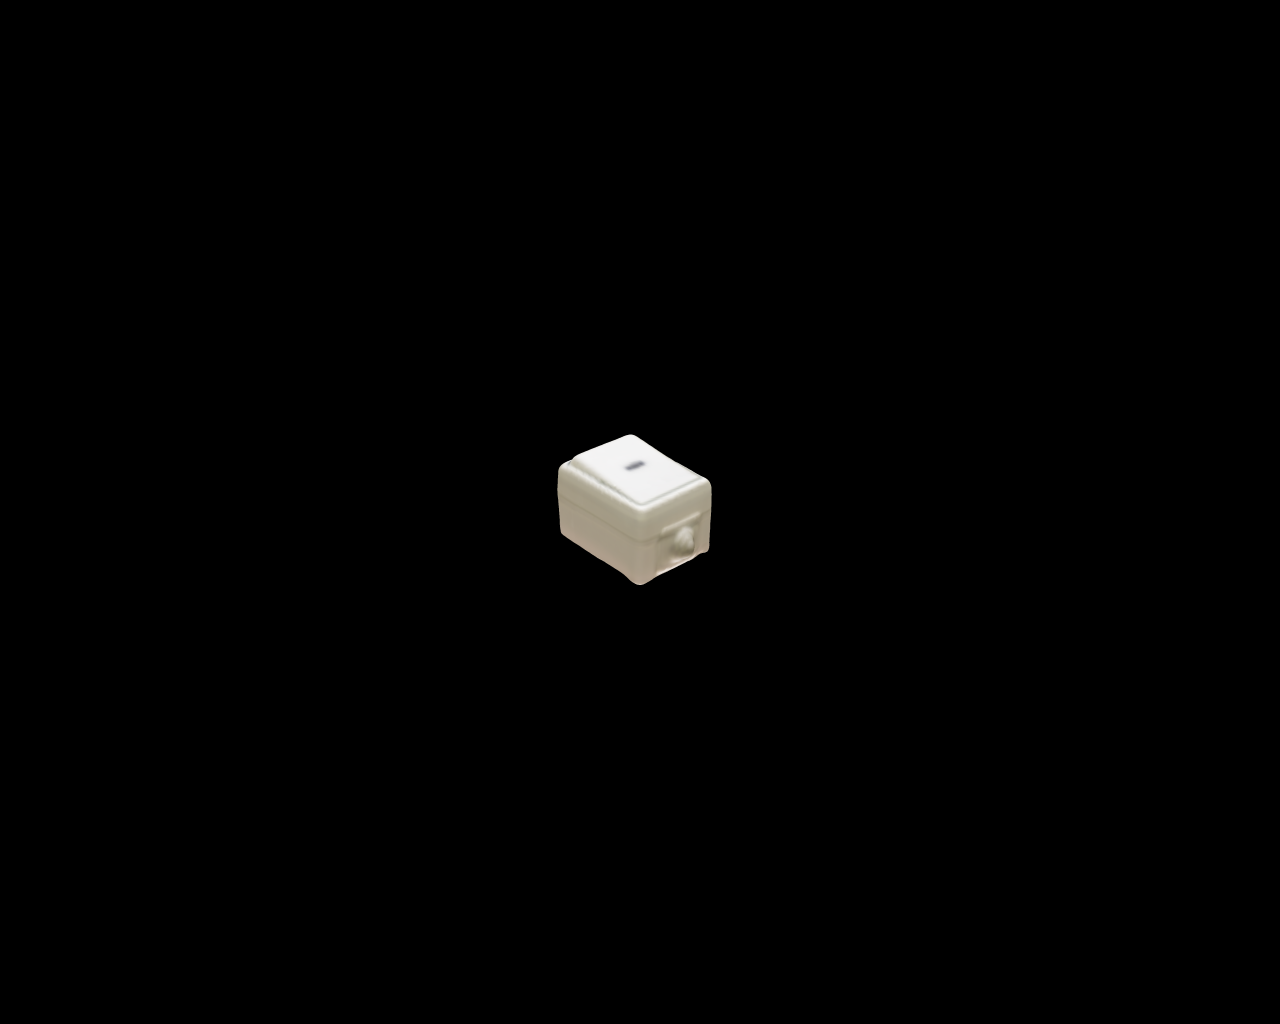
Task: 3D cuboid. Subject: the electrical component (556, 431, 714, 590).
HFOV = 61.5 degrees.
[{"bbox_3d":[0.001,-0.003,0.650,0.062,0.061,0.096,-24,39,-34],"label":"electrical component"}]
